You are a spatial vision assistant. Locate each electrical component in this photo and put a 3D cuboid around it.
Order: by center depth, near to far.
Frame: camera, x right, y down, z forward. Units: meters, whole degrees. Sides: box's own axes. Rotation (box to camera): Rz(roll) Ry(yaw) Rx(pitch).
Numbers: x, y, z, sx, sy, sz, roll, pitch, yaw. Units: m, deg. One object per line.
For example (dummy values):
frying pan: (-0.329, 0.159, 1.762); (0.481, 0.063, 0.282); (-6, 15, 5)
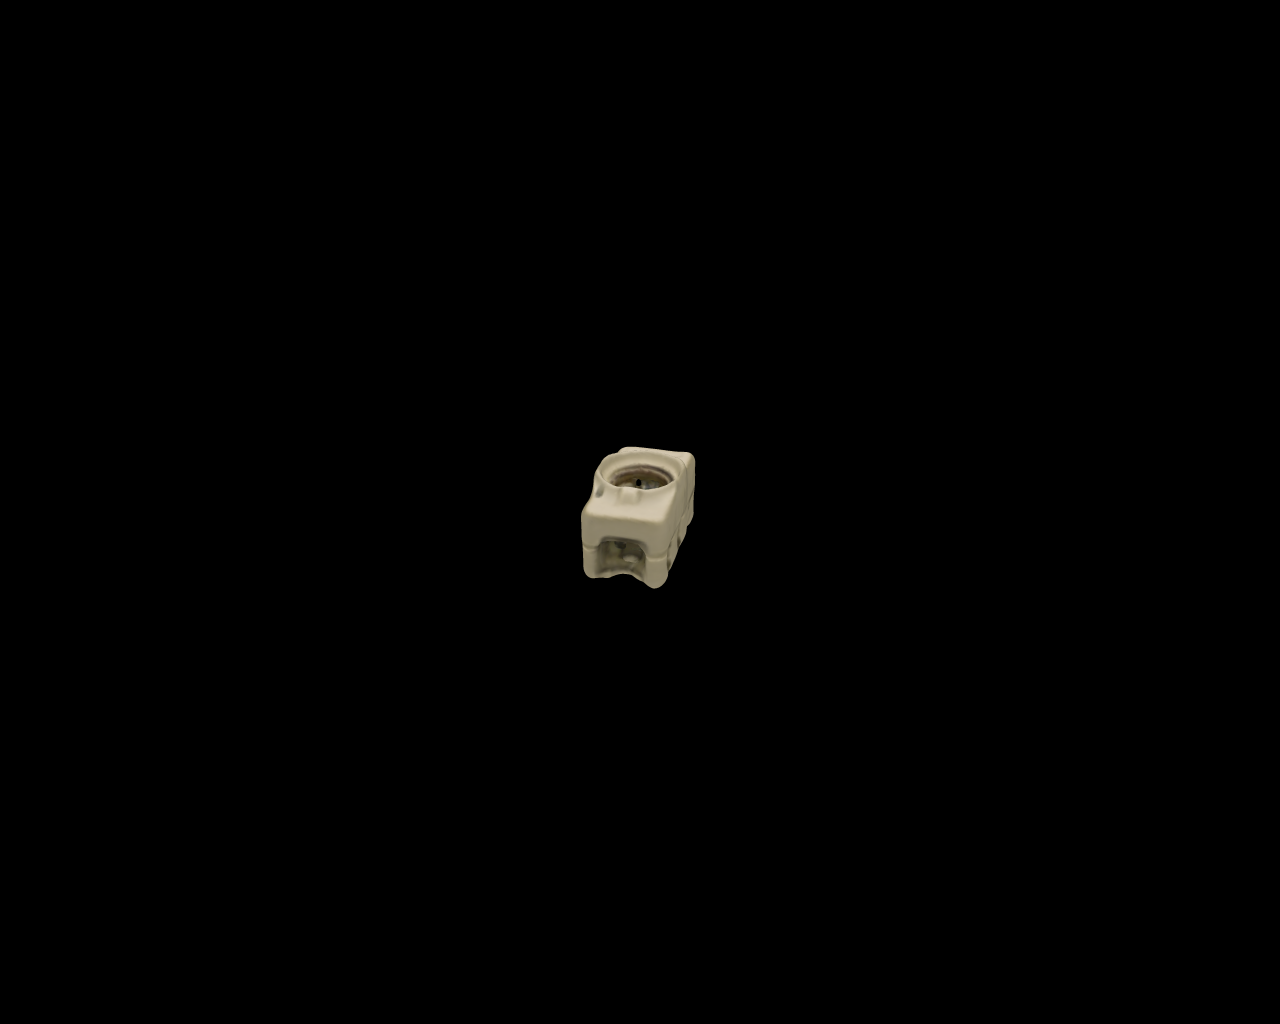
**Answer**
electrical component: (0.001, -0.003, 0.650); (0.050, 0.055, 0.090); (8, 31, 13)
